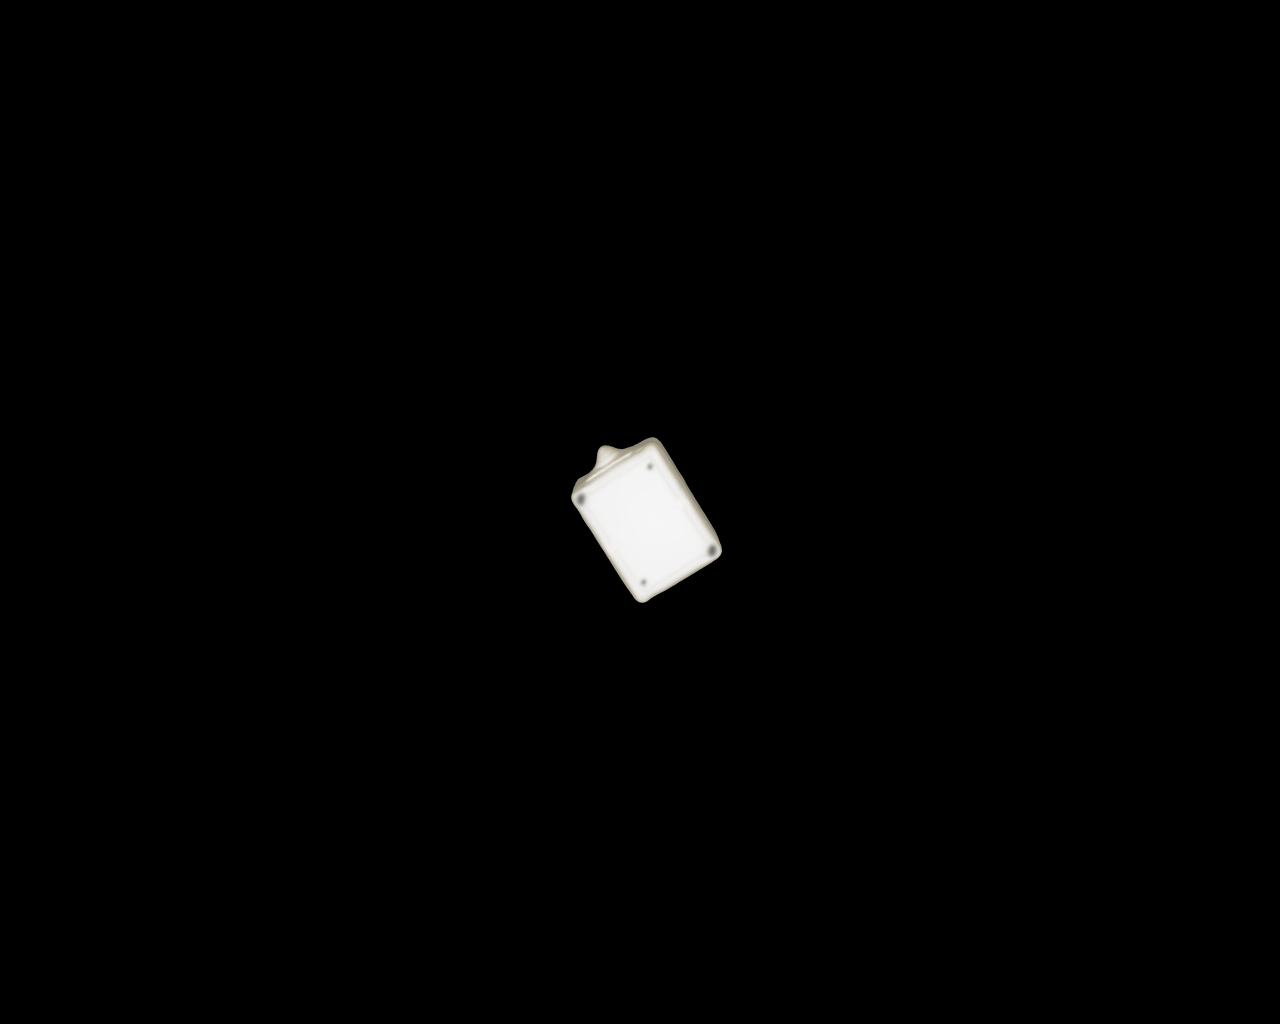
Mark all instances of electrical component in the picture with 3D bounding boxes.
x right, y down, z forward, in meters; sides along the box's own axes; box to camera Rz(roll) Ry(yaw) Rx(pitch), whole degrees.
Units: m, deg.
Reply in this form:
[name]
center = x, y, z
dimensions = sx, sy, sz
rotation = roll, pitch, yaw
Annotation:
[electrical component]
center = 0.001, -0.003, 0.650
dimensions = 0.062, 0.096, 0.061
rotation = -31, 8, 5
